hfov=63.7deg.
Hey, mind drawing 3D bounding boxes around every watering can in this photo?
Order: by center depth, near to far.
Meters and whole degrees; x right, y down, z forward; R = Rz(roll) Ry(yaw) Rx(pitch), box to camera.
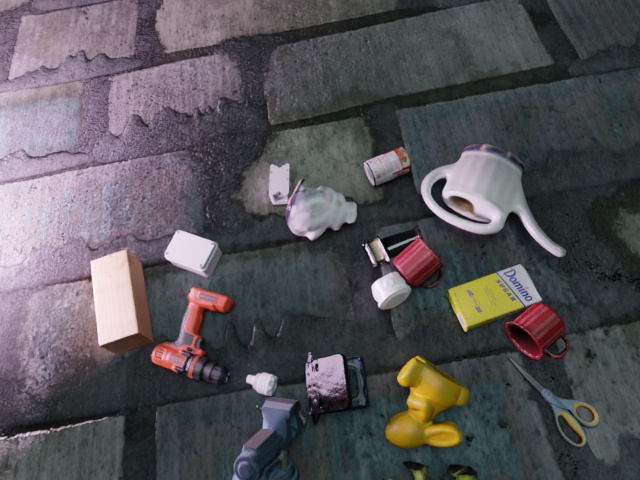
[{"bbox_3d":[0.414,-0.100,1.196,0.349,0.102,0.228,23,67,17],"label":"watering can"}]

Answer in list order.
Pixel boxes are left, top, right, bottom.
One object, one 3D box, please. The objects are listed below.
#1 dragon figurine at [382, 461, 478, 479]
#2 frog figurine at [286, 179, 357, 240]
[{"bbox_3d":[0.223,0.543,0.918,0.410,0.121,0.245,3,81,10],"label":"dragon figurine"},{"bbox_3d":[0.004,-0.061,1.222,0.160,0.123,0.136,21,101,7],"label":"frog figurine"}]
